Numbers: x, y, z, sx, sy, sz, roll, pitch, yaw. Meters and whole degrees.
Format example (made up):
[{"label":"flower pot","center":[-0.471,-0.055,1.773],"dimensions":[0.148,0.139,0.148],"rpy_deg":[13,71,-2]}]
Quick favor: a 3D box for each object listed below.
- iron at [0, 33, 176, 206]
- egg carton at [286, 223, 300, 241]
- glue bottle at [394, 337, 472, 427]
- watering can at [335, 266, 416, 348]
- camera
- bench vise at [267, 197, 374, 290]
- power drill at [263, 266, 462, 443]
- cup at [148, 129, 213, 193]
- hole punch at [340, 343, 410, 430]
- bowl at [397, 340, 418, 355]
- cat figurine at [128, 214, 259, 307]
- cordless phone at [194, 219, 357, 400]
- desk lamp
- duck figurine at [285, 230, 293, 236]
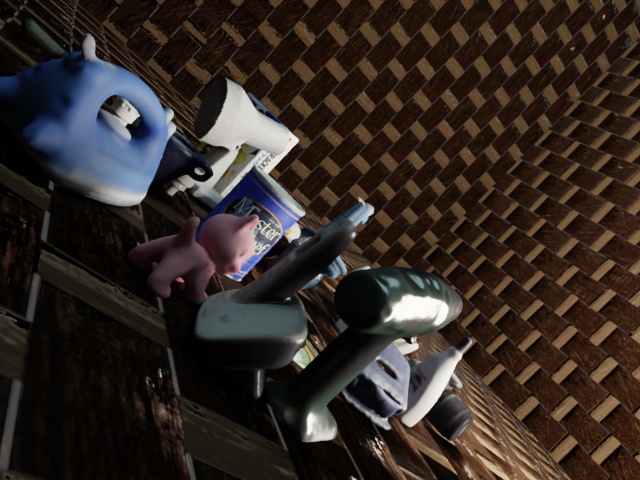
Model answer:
[{"label":"iron","center":[-0.236,-0.128,0.655],"dimensions":[0.118,0.141,0.259],"rpy_deg":[46,5,17]},{"label":"egg carton","center":[-0.113,-0.045,1.353],"dimensions":[0.150,0.069,0.107],"rpy_deg":[44,5,3]},{"label":"glue bottle","center":[0.183,0.221,0.937],"dimensions":[0.037,0.173,0.078],"rpy_deg":[41,6,-29]},{"label":"watering can","center":[0.125,0.127,1.121],"dimensions":[0.173,0.194,0.101],"rpy_deg":[43,5,-14]},{"label":"camera","center":[0.217,0.290,1.052],"dimensions":[0.136,0.100,0.144],"rpy_deg":[47,6,33]},{"label":"bench vise","center":[0.018,0.012,1.069],"dimensions":[0.121,0.219,0.207],"rpy_deg":[44,5,-2]},{"label":"power drill","center":[0.050,0.109,0.593],"dimensions":[0.075,0.208,0.230],"rpy_deg":[47,6,27]},{"label":"cup","center":[-0.225,-0.108,0.839],"dimensions":[0.118,0.095,0.091],"rpy_deg":[42,6,-25]},{"label":"hole punch","center":[0.080,0.194,0.811],"dimensions":[0.109,0.091,0.101],"rpy_deg":[43,5,-16]},{"label":"bowl","center":[0.133,0.200,1.265],"dimensions":[0.167,0.074,0.167],"rpy_deg":[44,5,-4]},{"label":"cat figurine","center":[-0.119,0.007,0.612],"dimensions":[0.067,0.117,0.128],"rpy_deg":[46,5,22]},{"label":"cordless phone","center":[-0.033,0.049,0.566],"dimensions":[0.094,0.185,0.147],"rpy_deg":[43,5,-15]},{"label":"desk lamp","center":[-0.172,-0.171,1.090],"dimensions":[0.204,0.213,0.117],"rpy_deg":[40,6,-38]},{"label":"duck figurine","center":[-0.106,-0.032,1.211],"dimensions":[0.104,0.086,0.077],"rpy_deg":[44,5,-4]}]
